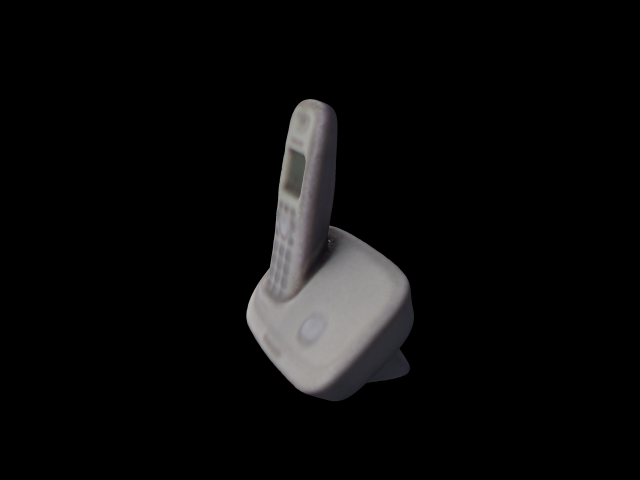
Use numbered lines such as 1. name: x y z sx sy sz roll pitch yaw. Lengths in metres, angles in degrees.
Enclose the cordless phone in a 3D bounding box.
1. cordless phone: 0.004 0.001 0.400 0.094 0.185 0.147 -11 23 -26
